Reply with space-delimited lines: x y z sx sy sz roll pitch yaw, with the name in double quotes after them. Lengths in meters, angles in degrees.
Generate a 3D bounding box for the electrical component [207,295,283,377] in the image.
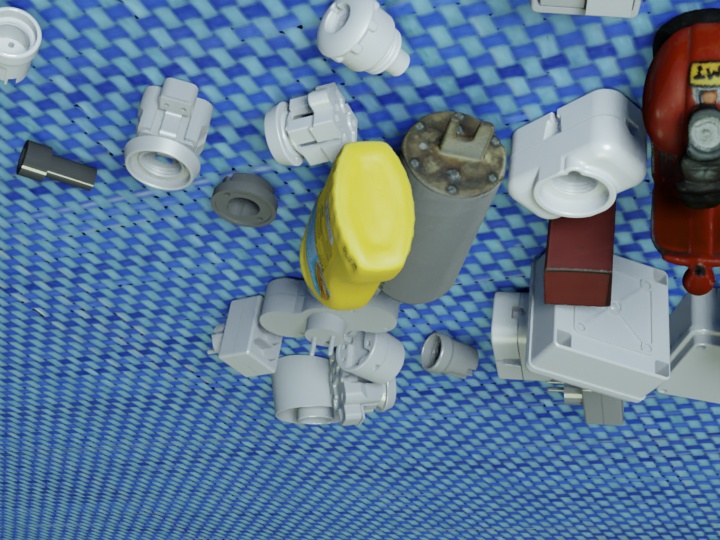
-0.122 0.069 1.081 0.077 0.065 0.047 -12 144 32 "electrical component"

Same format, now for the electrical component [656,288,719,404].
0.315 0.069 0.960 0.078 0.057 0.113 10 150 -1 "electrical component"

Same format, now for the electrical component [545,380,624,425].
0.225 0.117 1.077 0.076 0.047 0.083 1 149 16 "electrical component"

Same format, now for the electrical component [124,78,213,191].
-0.145 -0.098 0.812 0.058 0.057 0.078 15 150 -8 "electrical component"

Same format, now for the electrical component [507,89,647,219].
0.153 -0.077 0.758 0.054 0.059 0.095 31 144 -31 "electrical component"

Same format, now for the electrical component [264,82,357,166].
-0.036 -0.103 0.785 0.055 0.048 0.066 -11 144 19 "electrical component"

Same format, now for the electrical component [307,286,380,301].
0.000 0.000 0.949 0.079 0.043 0.077 16 149 -11 "electrical component"

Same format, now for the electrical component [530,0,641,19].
0.127 -0.179 0.590 0.062 0.061 0.096 6 150 7 "electrical component"

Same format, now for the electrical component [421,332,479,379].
0.090 0.087 1.077 0.046 0.040 0.040 19 149 -26 "electrical component"

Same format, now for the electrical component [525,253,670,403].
0.199 0.042 0.899 0.109 0.108 0.056 17 146 -12 "electrical component"

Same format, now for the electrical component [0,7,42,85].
-0.249 -0.157 0.761 0.040 0.040 0.046 20 155 -17 "electrical component"

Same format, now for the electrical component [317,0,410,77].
0.006 -0.148 0.697 0.048 0.048 0.062 -18 147 39 "electrical component"

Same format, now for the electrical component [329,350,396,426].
0.003 0.122 1.132 0.057 0.078 0.058 -3 153 -17 "electrical component"

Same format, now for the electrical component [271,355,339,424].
-0.051 0.137 1.200 0.099 0.064 0.099 -1 159 0 "electrical component"

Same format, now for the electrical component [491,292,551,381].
0.157 0.062 0.999 0.059 0.053 0.095 1 149 14 "electrical component"

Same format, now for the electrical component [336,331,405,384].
0.012 0.084 1.079 0.055 0.055 0.047 -19 143 40 "electrical component"

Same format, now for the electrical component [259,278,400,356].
-0.031 0.048 1.009 0.138 0.073 0.052 -5 147 24 "electrical component"
